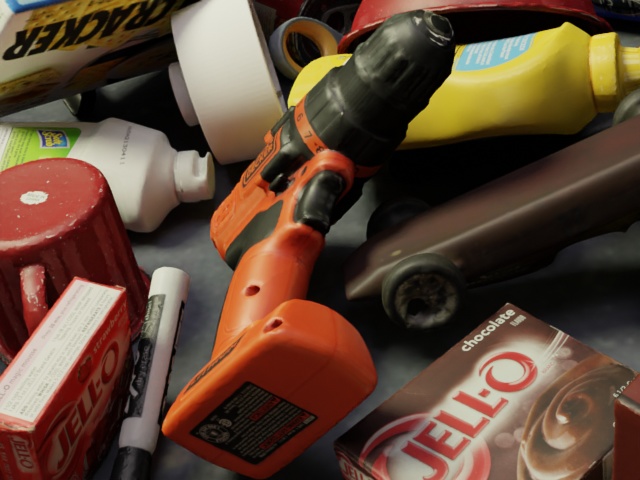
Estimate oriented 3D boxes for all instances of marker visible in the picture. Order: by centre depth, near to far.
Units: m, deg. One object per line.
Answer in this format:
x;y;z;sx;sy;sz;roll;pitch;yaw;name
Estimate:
-0.080;0.069;0.497;0.020;0.020;0.121;-1;57;13;marker

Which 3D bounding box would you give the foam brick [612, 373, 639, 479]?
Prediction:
0.146;0.083;0.401;0.051;0.078;0.053;-35;46;-28;foam brick

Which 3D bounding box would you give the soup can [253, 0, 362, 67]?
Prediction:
-0.021;-0.165;0.764;0.068;0.068;0.102;-33;42;-25;soup can

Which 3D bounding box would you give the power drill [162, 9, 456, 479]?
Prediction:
-0.003;0.001;0.489;0.057;0.185;0.187;29;41;-16;power drill

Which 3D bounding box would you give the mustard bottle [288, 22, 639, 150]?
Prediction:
0.086;-0.082;0.580;0.192;0.058;0.096;-5;17;22;mustard bottle

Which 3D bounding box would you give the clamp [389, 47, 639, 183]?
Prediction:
0.138;-0.055;0.609;0.171;0.039;0.120;-30;48;-12;clamp

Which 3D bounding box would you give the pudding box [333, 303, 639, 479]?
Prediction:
0.076;0.085;0.446;0.113;0.039;0.090;-33;41;-26;pudding box

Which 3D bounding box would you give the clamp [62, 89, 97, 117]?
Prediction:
-0.221;-0.166;0.818;0.164;0.036;0.209;27;29;-3;clamp

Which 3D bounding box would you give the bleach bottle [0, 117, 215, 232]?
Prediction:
-0.189;-0.025;0.637;0.251;0.068;0.102;-3;51;4;bleach bottle

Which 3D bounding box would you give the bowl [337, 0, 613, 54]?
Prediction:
0.090;-0.139;0.635;0.162;0.055;0.162;-1;-6;0;bowl

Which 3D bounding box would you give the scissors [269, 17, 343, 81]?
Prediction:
0.024;-0.135;0.709;0.016;0.096;0.201;-25;28;40;scissors

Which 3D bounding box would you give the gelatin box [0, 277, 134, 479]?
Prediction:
-0.114;0.073;0.481;0.030;0.073;0.089;13;43;12;gelatin box

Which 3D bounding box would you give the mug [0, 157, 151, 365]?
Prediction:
-0.140;0.017;0.554;0.093;0.081;0.117;-11;38;1;mug

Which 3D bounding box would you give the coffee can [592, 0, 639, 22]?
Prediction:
0.211;-0.199;0.716;0.140;0.103;0.102;16;46;31;coffee can
